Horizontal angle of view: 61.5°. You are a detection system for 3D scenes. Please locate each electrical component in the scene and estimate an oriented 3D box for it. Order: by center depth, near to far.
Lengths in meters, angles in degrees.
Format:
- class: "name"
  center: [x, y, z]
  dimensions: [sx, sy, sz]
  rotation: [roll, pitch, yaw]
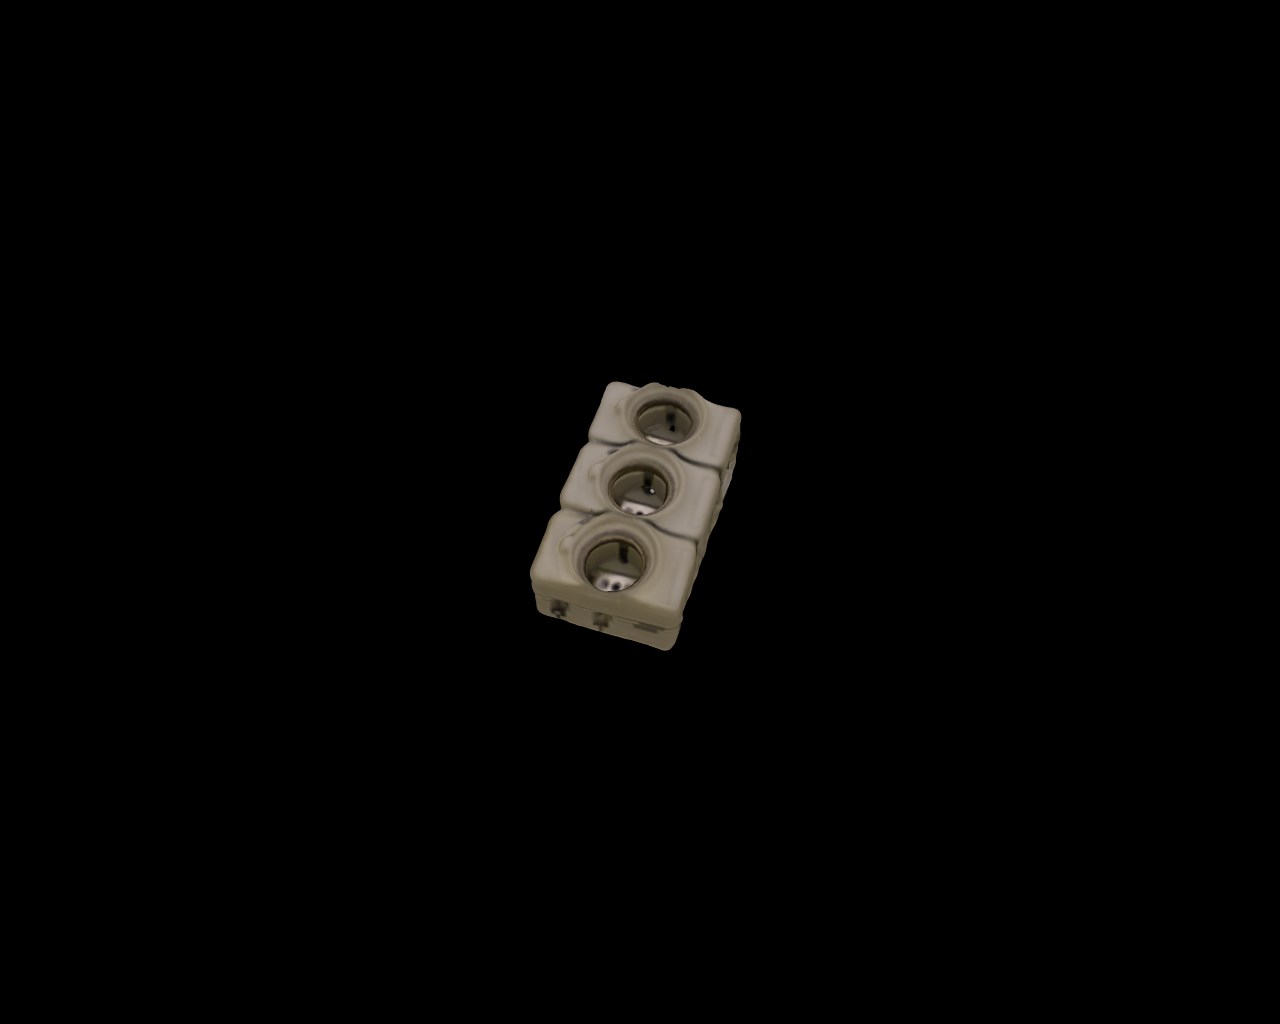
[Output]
- class: "electrical component"
  center: [0.001, -0.003, 0.650]
  dimensions: [0.089, 0.150, 0.061]
  rotation: [15, -32, 9]
